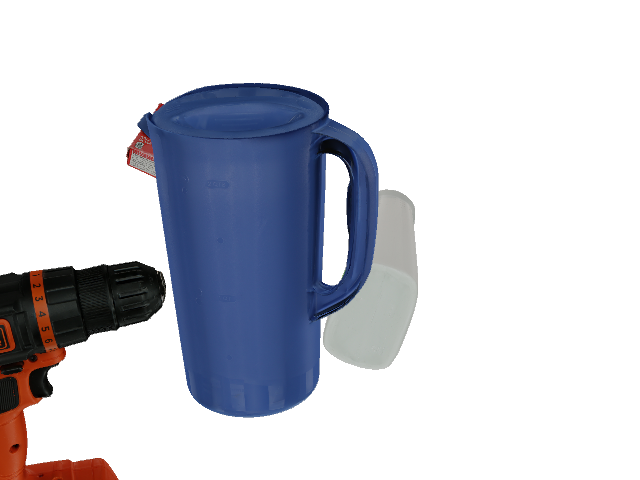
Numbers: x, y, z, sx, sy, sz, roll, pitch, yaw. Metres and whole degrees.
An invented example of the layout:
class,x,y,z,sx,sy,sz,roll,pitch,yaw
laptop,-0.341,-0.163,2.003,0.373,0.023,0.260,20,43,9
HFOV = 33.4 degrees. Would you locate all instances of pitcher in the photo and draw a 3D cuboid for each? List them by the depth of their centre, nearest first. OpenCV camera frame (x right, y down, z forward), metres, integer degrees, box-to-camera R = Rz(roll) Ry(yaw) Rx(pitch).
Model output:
class,x,y,z,sx,sy,sz,roll,pitch,yaw
pitcher,-0.047,0.010,0.813,0.144,0.243,0.149,-12,26,-20

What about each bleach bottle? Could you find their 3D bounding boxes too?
class,x,y,z,sx,sy,sz,roll,pitch,yaw
bleach bottle,0.055,0.019,1.011,0.068,0.103,0.250,19,21,-2

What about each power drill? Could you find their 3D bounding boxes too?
class,x,y,z,sx,sy,sz,roll,pitch,yaw
power drill,-0.184,0.107,0.710,0.184,0.188,0.057,-10,25,-8

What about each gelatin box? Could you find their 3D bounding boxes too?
class,x,y,z,sx,sy,sz,roll,pitch,yaw
gelatin box,-0.135,-0.089,1.049,0.089,0.073,0.030,25,-42,1
